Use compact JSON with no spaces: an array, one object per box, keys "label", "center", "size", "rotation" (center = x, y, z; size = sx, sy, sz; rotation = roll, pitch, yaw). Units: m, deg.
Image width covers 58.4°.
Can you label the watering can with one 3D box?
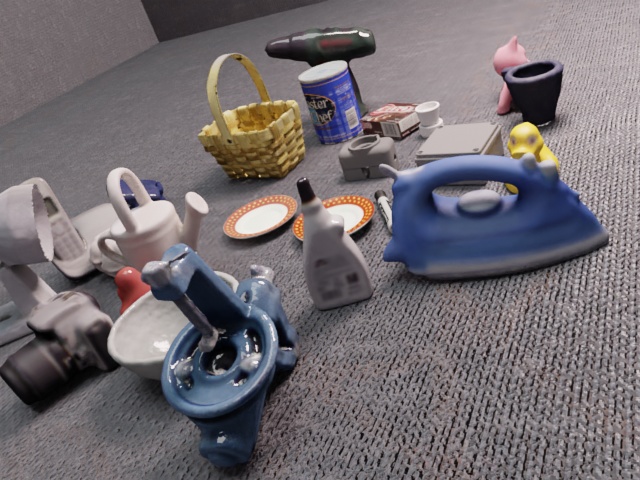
[{"label":"watering can","center":[-0.250,-0.022,0.851],"size":[0.173,0.194,0.100],"rotation":[-26,30,-10]}]

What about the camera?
[{"label":"camera","center":[-0.347,0.134,0.743],"size":[0.142,0.101,0.137],"rotation":[12,42,43]}]

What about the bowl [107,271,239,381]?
[{"label":"bowl","center":[-0.162,0.114,0.693],"size":[0.167,0.075,0.167],"rotation":[-15,30,9]}]

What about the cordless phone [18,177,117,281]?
[{"label":"cordless phone","center":[-0.418,-0.038,0.987],"size":[0.148,0.185,0.093],"rotation":[-37,34,-28]}]

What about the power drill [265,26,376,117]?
[{"label":"power drill","center":[0.018,-0.359,1.242],"size":[0.229,0.209,0.075],"rotation":[-15,30,8]}]

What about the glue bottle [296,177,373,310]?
[{"label":"glue bottle","center":[0.006,0.002,0.679],"size":[0.078,0.173,0.037],"rotation":[-15,30,8]}]

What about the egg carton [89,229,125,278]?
[{"label":"egg carton","center":[-0.310,0.005,0.970],"size":[0.107,0.069,0.150],"rotation":[12,42,43]}]

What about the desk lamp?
[{"label":"desk lamp","center":[-0.483,0.038,0.870],"size":[0.203,0.214,0.117],"rotation":[-25,30,-9]}]

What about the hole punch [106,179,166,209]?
[{"label":"hole punch","center":[-0.361,-0.088,1.134],"size":[0.101,0.091,0.108],"rotation":[-25,30,-10]}]

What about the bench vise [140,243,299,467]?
[{"label":"bench vise","center":[-0.104,0.080,0.568],"size":[0.121,0.220,0.207],"rotation":[-17,29,4]}]

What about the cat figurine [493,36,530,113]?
[{"label":"cat figurine","center":[0.353,-0.311,1.054],"size":[0.067,0.118,0.128],"rotation":[-6,32,23]}]

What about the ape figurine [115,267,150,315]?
[{"label":"ape figurine","center":[-0.251,0.076,0.793],"size":[0.075,0.092,0.078],"rotation":[2,36,33]}]

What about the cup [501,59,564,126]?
[{"label":"cup","center":[0.355,-0.246,0.968],"size":[0.092,0.095,0.117],"rotation":[-29,31,-17]}]

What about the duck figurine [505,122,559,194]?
[{"label":"duck figurine","center":[0.294,-0.126,0.811],"size":[0.077,0.086,0.105],"rotation":[1,35,32]}]

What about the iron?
[{"label":"iron","center":[0.196,-0.044,0.676],"size":[0.257,0.142,0.119],"rotation":[-7,32,21]}]
